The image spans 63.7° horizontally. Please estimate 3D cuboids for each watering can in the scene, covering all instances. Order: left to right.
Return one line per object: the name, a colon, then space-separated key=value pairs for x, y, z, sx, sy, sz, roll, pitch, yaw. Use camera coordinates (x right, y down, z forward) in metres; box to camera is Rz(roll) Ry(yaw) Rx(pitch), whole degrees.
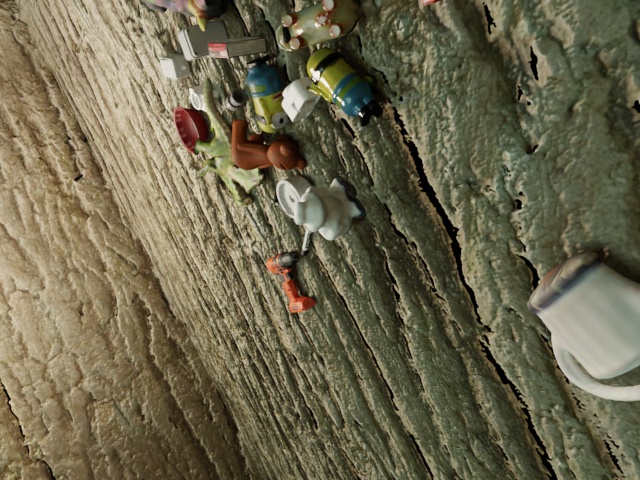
watering can: x=0.440 y=0.109 z=0.739 sx=0.227 sy=0.105 sz=0.340 roll=51 pitch=148 yaw=19

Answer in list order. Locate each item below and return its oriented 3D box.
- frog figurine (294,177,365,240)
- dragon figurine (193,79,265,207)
frog figurine: x=0.004 y=-0.060 z=1.197 sx=0.122 sy=0.161 sz=0.137 roll=-14 pitch=102 yaw=59
dragon figurine: x=-0.249 y=-0.249 z=1.509 sx=0.244 sy=0.124 sz=0.400 roll=32 pitch=143 yaw=18
